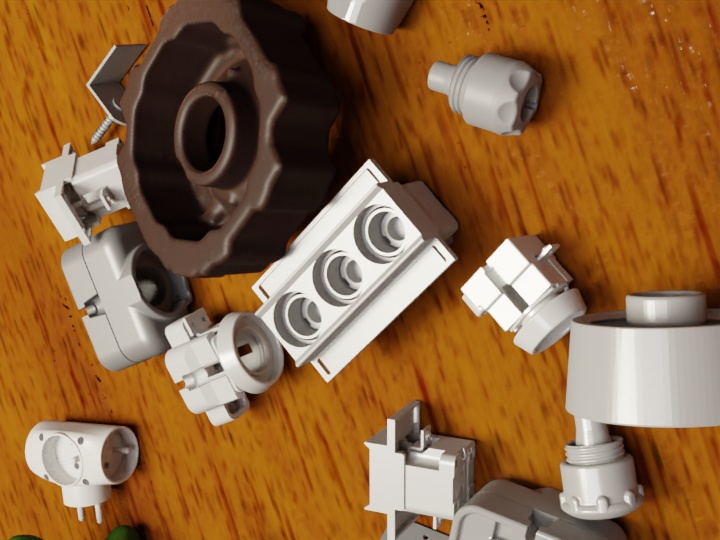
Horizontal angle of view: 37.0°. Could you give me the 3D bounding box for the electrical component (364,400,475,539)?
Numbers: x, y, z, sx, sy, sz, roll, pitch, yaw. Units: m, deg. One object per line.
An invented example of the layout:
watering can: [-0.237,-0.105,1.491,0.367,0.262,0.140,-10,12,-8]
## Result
electrical component: [0.040,0.129,0.685,0.064,0.042,0.081,5,103,24]

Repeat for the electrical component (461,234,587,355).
electrical component: [0.099,0.015,0.628,0.055,0.048,0.066,51,119,19]

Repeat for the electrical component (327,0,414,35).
electrical component: [-0.001,-0.192,0.641,0.079,0.043,0.077,31,113,20]

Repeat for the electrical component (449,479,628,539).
electrical component: [0.108,0.167,0.645,0.095,0.059,0.053,18,108,25]

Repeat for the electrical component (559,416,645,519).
electrical component: [0.138,0.112,0.627,0.048,0.048,0.062,-9,89,30]

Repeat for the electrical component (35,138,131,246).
electrical component: [-0.187,-0.059,0.755,0.064,0.081,0.042,-21,124,3]

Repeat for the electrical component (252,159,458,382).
electrical component: [0.000,0.000,0.668,0.078,0.063,0.121,50,118,11]

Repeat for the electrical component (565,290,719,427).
electrical component: [0.162,0.042,0.565,0.108,0.108,0.060,-1,93,29]

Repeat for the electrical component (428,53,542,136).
electrical component: [0.070,-0.104,0.620,0.062,0.043,0.043,22,110,25]

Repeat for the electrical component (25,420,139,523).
electrical component: [-0.212,0.157,0.828,0.077,0.044,0.079,0,100,29]

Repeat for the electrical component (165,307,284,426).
electrical component: [-0.090,0.061,0.734,0.057,0.058,0.078,-23,96,31]

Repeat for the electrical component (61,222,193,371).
electrical component: [-0.162,0.017,0.767,0.059,0.054,0.095,-23,89,30]
